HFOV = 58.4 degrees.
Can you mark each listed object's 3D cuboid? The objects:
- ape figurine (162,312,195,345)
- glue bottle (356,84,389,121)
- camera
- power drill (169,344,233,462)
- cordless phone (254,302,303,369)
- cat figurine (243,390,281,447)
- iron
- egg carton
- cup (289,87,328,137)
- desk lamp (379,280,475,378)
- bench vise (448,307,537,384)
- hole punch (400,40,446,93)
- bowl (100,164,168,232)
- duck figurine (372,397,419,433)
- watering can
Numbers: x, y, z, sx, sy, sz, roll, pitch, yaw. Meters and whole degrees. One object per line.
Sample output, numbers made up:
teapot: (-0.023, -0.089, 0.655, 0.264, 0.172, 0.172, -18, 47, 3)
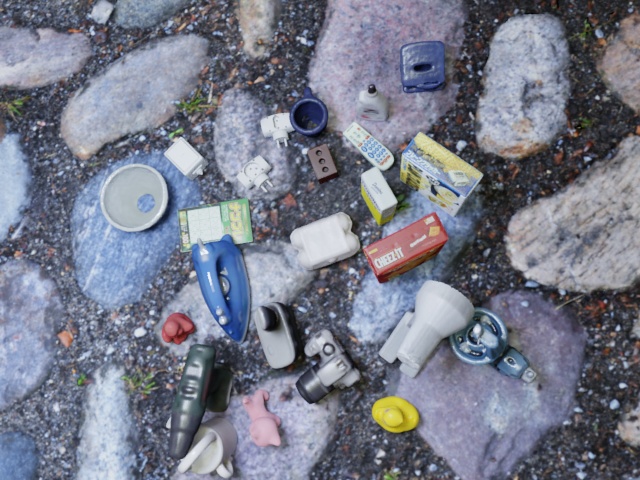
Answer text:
ape figurine: (-0.335, 0.205, 1.327, 0.077, 0.092, 0.076, -7, 81, 6)
glue bottle: (0.119, -0.319, 1.309, 0.078, 0.173, 0.037, 5, 82, 7)
camera: (0.003, 0.289, 1.274, 0.137, 0.101, 0.143, -38, 80, 0)
power drill: (-0.257, 0.341, 1.240, 0.075, 0.208, 0.230, 7, 83, 8)
cordless phone: (-0.104, 0.208, 1.254, 0.094, 0.185, 0.147, -22, 80, 3)
cat figurine: (-0.133, 0.401, 1.264, 0.067, 0.118, 0.128, -31, 80, 1)
iron: (-0.227, 0.114, 1.303, 0.118, 0.141, 0.258, -18, 80, 4)
egg carton: (0.012, 0.005, 1.329, 0.150, 0.069, 0.107, -22, 80, 3)
cup: (-0.023, -0.294, 1.361, 0.091, 0.095, 0.118, -5, 81, 6)
desk lamp: (0.221, 0.194, 1.206, 0.118, 0.213, 0.203, 34, 87, 10)
bench vise: (0.364, 0.212, 1.184, 0.207, 0.220, 0.121, 19, 85, 9)
hole punch: (0.243, -0.407, 1.350, 0.108, 0.091, 0.101, -5, 81, 6)
bowl: (-0.438, -0.096, 1.390, 0.167, 0.075, 0.167, -1, 82, 6)
duck figurine: (0.165, 0.386, 1.250, 0.104, 0.086, 0.077, 11, 83, 8)
watering can: (-0.258, 0.446, 1.233, 0.172, 0.194, 0.101, 21, 85, 9)
